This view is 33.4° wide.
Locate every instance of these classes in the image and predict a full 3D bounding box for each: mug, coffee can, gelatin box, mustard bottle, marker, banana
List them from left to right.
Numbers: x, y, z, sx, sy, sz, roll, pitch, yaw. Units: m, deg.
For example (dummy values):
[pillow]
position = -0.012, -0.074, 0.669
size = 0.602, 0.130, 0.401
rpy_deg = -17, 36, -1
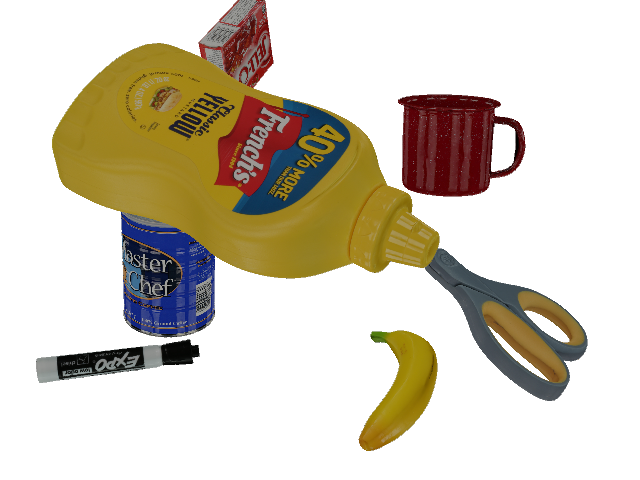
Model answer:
[marker]
position = -0.152, 0.091, 0.806
size = 0.121, 0.020, 0.020
rpy_deg = -6, 1, -7
[coffee can]
position = -0.165, 0.019, 1.163
size = 0.103, 0.140, 0.103
rpy_deg = 3, 27, -2
[gelatin box]
position = -0.078, -0.179, 1.019
size = 0.030, 0.073, 0.089
rpy_deg = 14, 47, 21
[mustard bottle]
position = -0.030, -0.032, 0.525
size = 0.192, 0.058, 0.096
rpy_deg = 25, 52, 20
[banana]
position = 0.078, 0.136, 1.020
size = 0.070, 0.037, 0.197
rpy_deg = -23, 19, 16
[mug]
position = 0.128, -0.087, 0.976
size = 0.117, 0.081, 0.093
rpy_deg = 4, 15, 12

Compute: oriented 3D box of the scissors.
[scissors]
position = 0.095, 0.019, 0.681
size = 0.096, 0.016, 0.202
rpy_deg = -7, 49, -43
